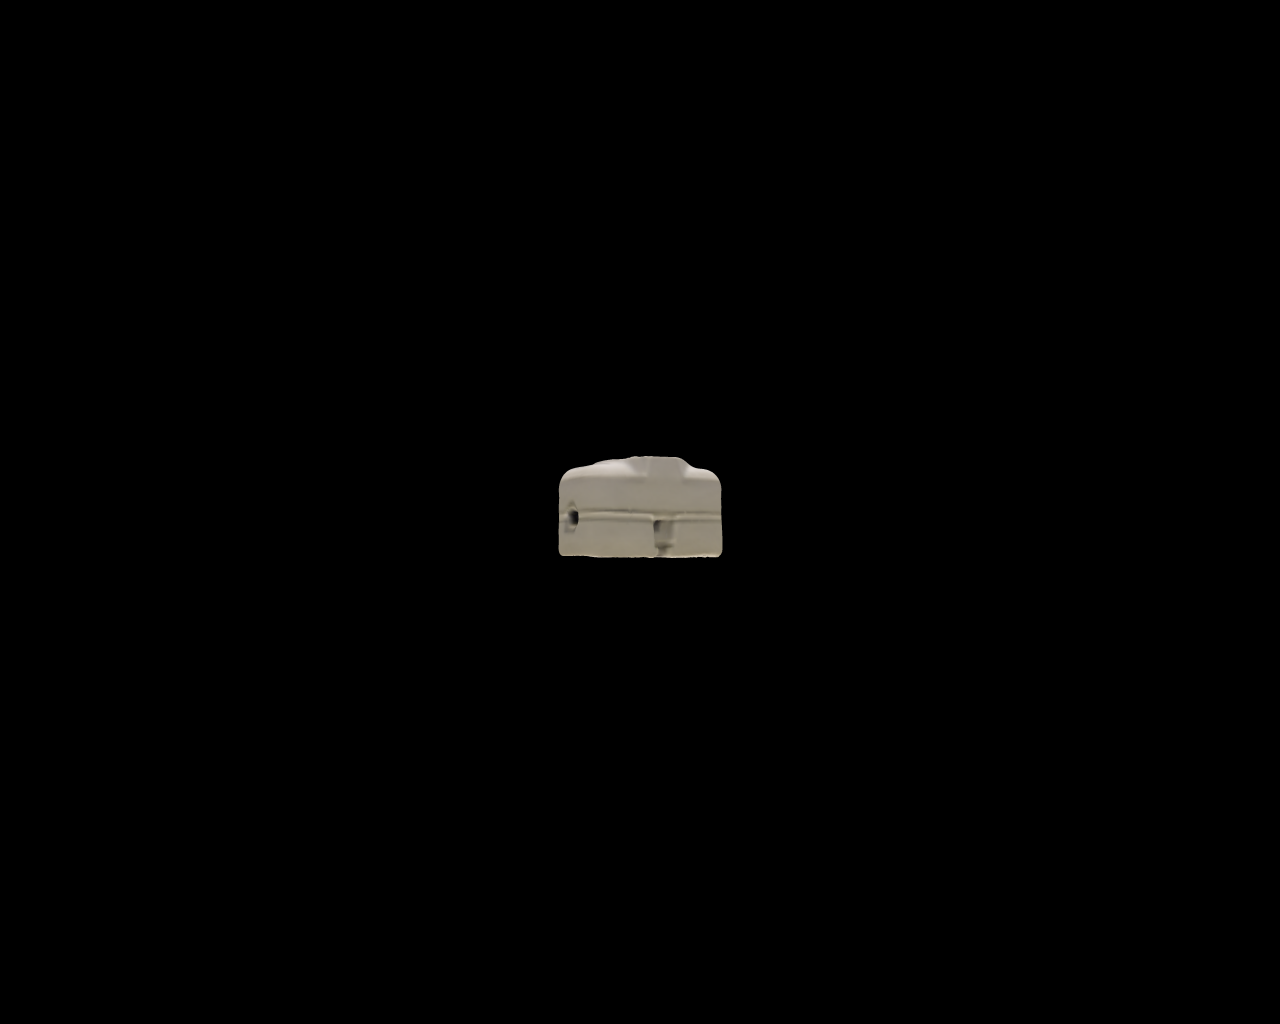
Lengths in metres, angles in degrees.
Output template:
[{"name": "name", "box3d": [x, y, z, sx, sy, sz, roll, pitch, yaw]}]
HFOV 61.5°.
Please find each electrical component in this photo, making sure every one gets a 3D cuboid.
[{"name": "electrical component", "box3d": [0.001, -0.003, 0.650, 0.095, 0.059, 0.053, 2, -4, -31]}]
